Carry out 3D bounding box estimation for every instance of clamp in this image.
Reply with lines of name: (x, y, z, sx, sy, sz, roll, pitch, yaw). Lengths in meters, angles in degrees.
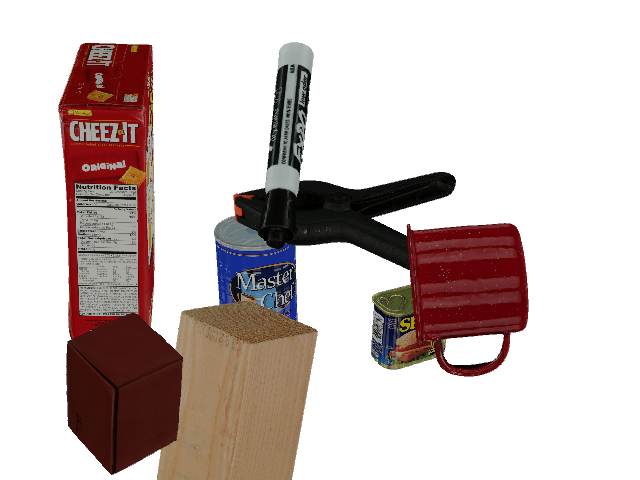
clamp: (0.025, -0.028, 0.994, 0.210, 0.036, 0.164, 8, 31, 16)

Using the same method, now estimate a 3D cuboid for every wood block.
wood block: (-0.079, 0.168, 0.953, 0.090, 0.206, 0.090, 20, 17, 37)

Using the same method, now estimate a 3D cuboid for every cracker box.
cracker box: (-0.178, -0.041, 0.904, 0.072, 0.214, 0.164, 0, 27, -7)

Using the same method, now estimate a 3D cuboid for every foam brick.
foam brick: (-0.123, 0.095, 0.667, 0.051, 0.078, 0.053, -24, 49, -37)

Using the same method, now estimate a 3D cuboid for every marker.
marker: (-0.017, -0.050, 0.555, 0.020, 0.121, 0.020, 4, -29, 2)

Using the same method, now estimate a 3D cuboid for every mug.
mug: (0.109, 0.042, 0.790, 0.081, 0.117, 0.093, -5, -16, 4)

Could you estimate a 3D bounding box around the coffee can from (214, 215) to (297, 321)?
coffee can: (-0.081, 0.048, 1.366, 0.103, 0.140, 0.103, -1, 25, 0)

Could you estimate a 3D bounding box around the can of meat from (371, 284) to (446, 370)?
can of meat: (0.113, 0.107, 1.341, 0.101, 0.084, 0.058, -12, 30, -27)
